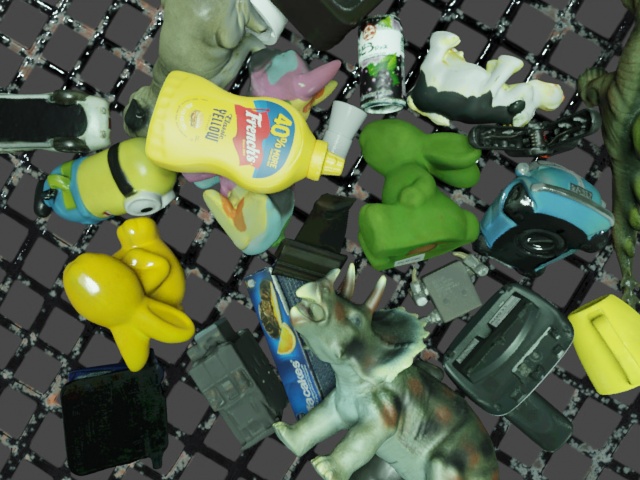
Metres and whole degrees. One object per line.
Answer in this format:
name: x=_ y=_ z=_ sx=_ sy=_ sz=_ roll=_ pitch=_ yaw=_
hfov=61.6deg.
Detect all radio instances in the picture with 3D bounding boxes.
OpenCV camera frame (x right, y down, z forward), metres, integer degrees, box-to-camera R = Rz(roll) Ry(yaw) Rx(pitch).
radio: x=0.040 y=-0.323 z=0.587 sx=0.131 sy=0.073 sz=0.229 roll=48 pitch=69 yaw=-14

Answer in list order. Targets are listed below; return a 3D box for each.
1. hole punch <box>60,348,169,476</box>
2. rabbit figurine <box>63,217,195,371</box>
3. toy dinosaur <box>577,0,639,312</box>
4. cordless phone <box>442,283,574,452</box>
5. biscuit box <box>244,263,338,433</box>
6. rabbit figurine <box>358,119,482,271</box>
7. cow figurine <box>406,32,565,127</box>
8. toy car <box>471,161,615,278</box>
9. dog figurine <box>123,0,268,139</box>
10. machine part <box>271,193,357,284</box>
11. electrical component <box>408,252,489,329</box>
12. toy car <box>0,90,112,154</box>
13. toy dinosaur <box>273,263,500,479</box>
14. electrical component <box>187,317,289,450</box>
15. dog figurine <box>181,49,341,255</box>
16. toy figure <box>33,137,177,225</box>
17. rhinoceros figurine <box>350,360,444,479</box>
hole punch: x=-0.246 y=0.206 z=0.648 sx=0.116 sy=0.092 sz=0.142 roll=-5 pitch=86 yaw=-26
rabbit figurine: x=-0.220 y=0.062 z=0.596 sx=0.122 sy=0.173 sz=0.162 roll=-30 pitch=84 yaw=-2
toy dinosaur: x=0.345 y=-0.142 z=0.558 sx=0.105 sy=0.199 sz=0.470 roll=-4 pitch=122 yaw=13
cordless phone: x=0.251 y=0.155 z=0.628 sx=0.184 sy=0.089 sz=0.146 roll=41 pitch=91 yaw=-9
biscuit box: x=-0.018 y=0.122 z=0.630 sx=0.059 sy=0.063 sz=0.202 roll=-23 pitch=87 yaw=45
rabbit figurine: x=0.105 y=-0.069 z=0.611 sx=0.159 sy=0.121 sz=0.170 roll=-16 pitch=74 yaw=9
cow figurine: x=0.192 y=-0.167 z=0.629 sx=0.167 sy=0.068 sz=0.098 roll=24 pitch=96 yaw=6
toy car: x=0.244 y=-0.031 z=0.598 sx=0.109 sy=0.161 sz=0.103 roll=24 pitch=62 yaw=-1
dog figurine: x=-0.159 y=-0.193 z=0.600 sx=0.121 sy=0.172 sz=0.190 roll=34 pitch=84 yaw=13
machine part: x=-0.001 y=-0.002 z=0.611 sx=0.084 sy=0.139 sz=0.039 roll=13 pitch=135 yaw=14
electrical component: x=0.152 y=0.057 z=0.640 sx=0.102 sy=0.045 sz=0.078 roll=-20 pitch=87 yaw=3
toy car: x=-0.358 y=-0.144 z=0.663 sx=0.202 sy=0.056 sz=0.073 roll=0 pitch=96 yaw=4
toy dinosaur: x=0.100 y=0.200 z=0.540 sx=0.404 sy=0.131 sz=0.192 roll=46 pitch=72 yaw=-5
electrical component: x=-0.094 y=0.156 z=0.617 sx=0.058 sy=0.115 sz=0.134 roll=-33 pitch=90 yaw=0
dog figurine: x=-0.050 y=-0.112 z=0.623 sx=0.219 sy=0.108 sz=0.191 roll=-38 pitch=87 yaw=-1
toy figure: x=-0.253 y=-0.066 z=0.627 sx=0.180 sy=0.082 sz=0.089 roll=-4 pitch=121 yaw=20
rhinoceros figurine: x=0.099 y=0.235 z=0.632 sx=0.112 sy=0.073 sz=0.190 roll=28 pitch=91 yaw=9
